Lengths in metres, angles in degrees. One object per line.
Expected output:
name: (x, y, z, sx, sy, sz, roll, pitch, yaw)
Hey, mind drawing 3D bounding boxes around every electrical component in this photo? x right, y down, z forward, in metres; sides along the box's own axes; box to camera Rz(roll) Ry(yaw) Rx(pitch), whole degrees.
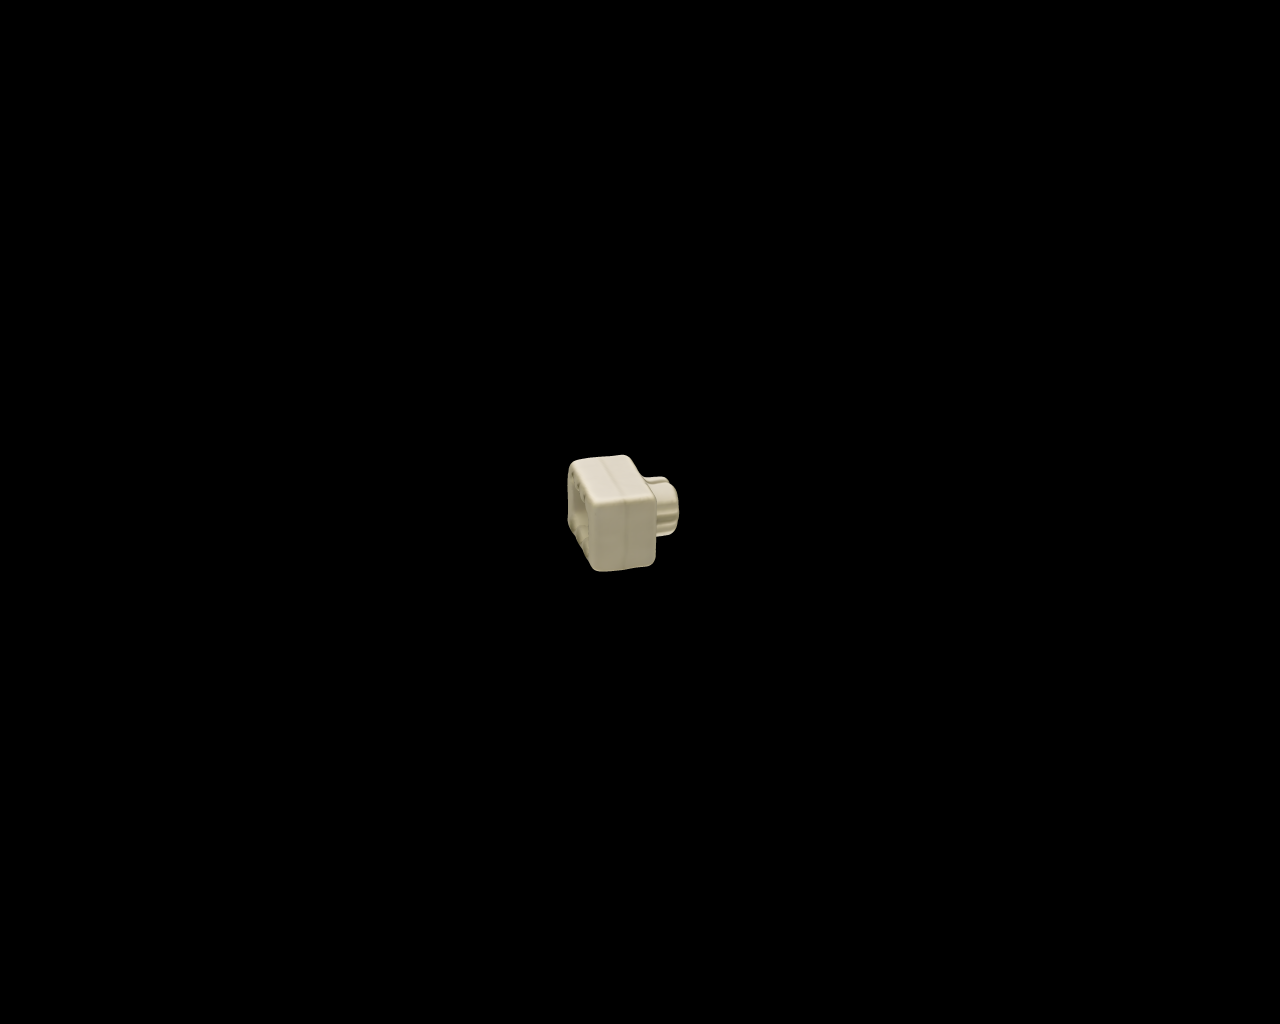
electrical component: (0.001, -0.003, 0.650, 0.077, 0.047, 0.066, -7, 27, -14)
